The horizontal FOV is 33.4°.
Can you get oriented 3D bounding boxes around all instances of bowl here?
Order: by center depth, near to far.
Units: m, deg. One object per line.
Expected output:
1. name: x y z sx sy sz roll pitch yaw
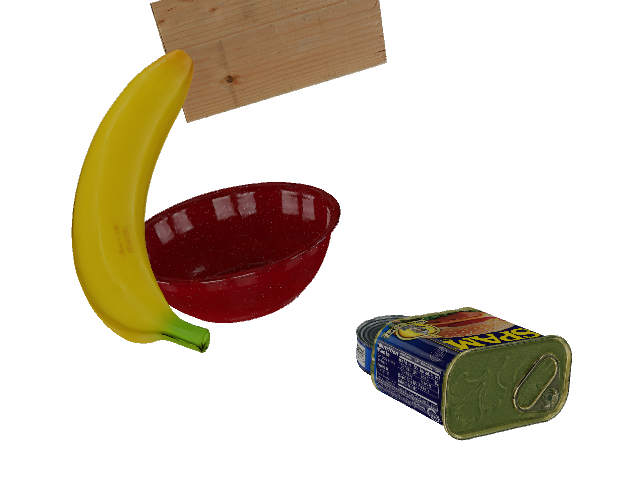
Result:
1. bowl: -0.060 0.014 0.781 0.162 0.055 0.162 -10 25 5

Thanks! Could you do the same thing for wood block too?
1. wood block: -0.049 -0.202 1.042 0.206 0.090 0.091 -17 -43 -5

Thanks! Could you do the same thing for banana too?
1. banana: -0.098 -0.021 0.571 0.069 0.198 0.037 -4 -32 -6

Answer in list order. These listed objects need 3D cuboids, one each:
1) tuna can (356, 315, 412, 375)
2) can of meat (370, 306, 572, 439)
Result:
1. tuna can: 0.078 0.106 1.055 0.086 0.034 0.086 0 20 0
2. can of meat: 0.094 0.081 0.686 0.101 0.057 0.084 -6 14 -31
